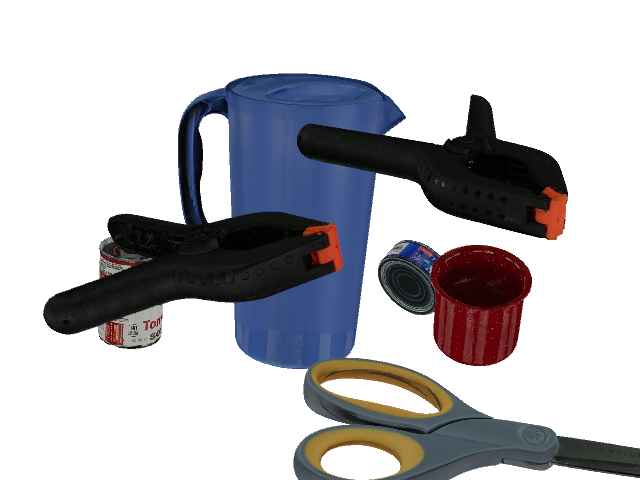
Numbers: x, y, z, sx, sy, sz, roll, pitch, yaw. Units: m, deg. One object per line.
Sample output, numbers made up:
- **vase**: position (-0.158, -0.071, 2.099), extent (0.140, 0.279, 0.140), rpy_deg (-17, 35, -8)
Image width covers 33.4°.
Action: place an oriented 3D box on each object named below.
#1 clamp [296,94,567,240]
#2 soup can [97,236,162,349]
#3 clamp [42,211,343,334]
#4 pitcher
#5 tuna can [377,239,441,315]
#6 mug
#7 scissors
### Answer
- **clamp**: position (0.088, -0.052, 0.731), extent (0.164, 0.036, 0.210), rpy_deg (-11, 28, -18)
- **soup can**: position (-0.197, 0.053, 1.108), extent (0.068, 0.102, 0.068), rpy_deg (5, 21, -2)
- **clamp**: position (-0.076, 0.017, 0.627), extent (0.172, 0.039, 0.120), rpy_deg (-4, 34, 23)
- **pitcher**: position (-0.028, -0.019, 0.917), extent (0.149, 0.243, 0.144), rpy_deg (20, 25, 40)
- **tuna can**: position (0.108, 0.043, 1.225), extent (0.086, 0.086, 0.033), rpy_deg (0, 35, 47)
- **mug**: position (0.146, 0.057, 1.019), extent (0.093, 0.081, 0.117), rpy_deg (-9, 40, -9)
- **scissors**: position (0.076, 0.096, 0.449), extent (0.202, 0.016, 0.096), rpy_deg (16, 34, 23)
